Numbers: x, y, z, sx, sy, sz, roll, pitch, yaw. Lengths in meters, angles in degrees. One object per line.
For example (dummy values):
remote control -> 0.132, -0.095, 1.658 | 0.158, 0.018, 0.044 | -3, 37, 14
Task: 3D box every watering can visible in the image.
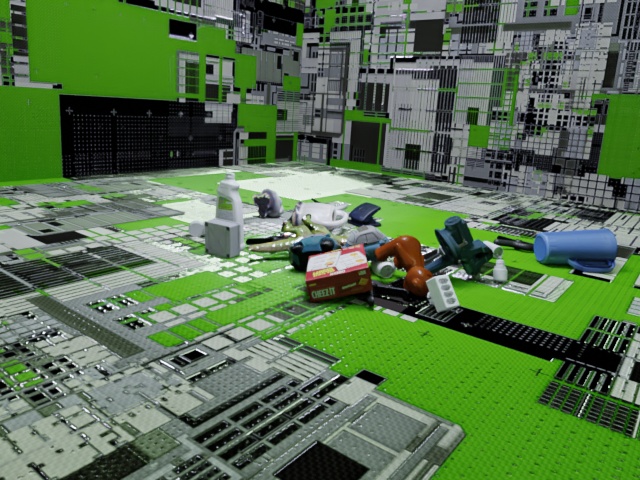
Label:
watering can -> 0.006, -0.106, 2.099 | 0.224, 0.102, 0.352 | 6, 17, 7

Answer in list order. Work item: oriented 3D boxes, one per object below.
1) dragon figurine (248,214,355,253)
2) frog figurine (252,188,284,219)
dragon figurine -> -0.005, 0.022, 1.655 | 0.245, 0.120, 0.414 | 25, 33, 37
frog figurine -> -0.209, -0.161, 2.260 | 0.139, 0.121, 0.160 | 45, 20, 18
